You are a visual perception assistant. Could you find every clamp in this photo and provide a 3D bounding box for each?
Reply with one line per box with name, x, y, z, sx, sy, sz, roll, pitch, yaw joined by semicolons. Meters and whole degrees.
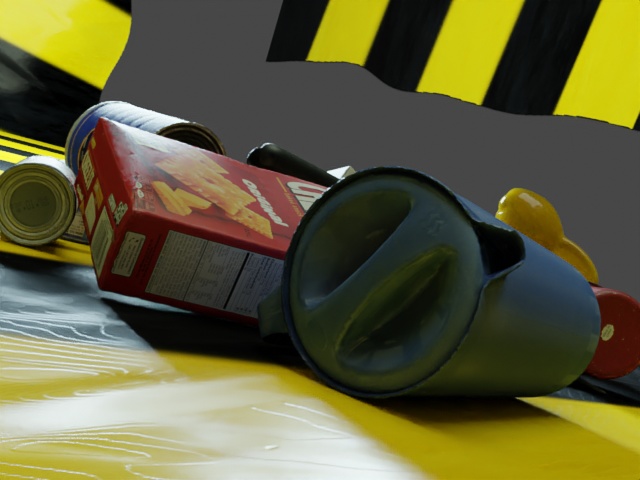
clamp;0.020;-0.044;1.050;0.209;0.036;0.165;25;1;-15

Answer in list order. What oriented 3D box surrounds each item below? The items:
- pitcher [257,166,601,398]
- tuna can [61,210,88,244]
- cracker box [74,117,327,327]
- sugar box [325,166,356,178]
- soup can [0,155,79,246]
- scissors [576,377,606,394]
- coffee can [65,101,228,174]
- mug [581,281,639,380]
pitcher;0.085;0.045;0.702;0.149;0.145;0.242;34;9;34
tuna can;-0.231;-0.022;0.982;0.086;0.034;0.086;16;3;-1
cracker box;-0.066;-0.007;0.801;0.213;0.072;0.164;15;22;-26
sugar box;0.055;-0.002;1.184;0.176;0.048;0.094;43;-25;-21
soup can;-0.230;-0.033;0.870;0.068;0.068;0.102;16;3;-12
scissors;0.165;0.098;1.004;0.202;0.016;0.096;34;-23;4
coffee can;-0.166;-0.072;1.014;0.102;0.103;0.141;14;4;-40
mug;0.265;0.085;0.990;0.117;0.093;0.081;0;0;-8
